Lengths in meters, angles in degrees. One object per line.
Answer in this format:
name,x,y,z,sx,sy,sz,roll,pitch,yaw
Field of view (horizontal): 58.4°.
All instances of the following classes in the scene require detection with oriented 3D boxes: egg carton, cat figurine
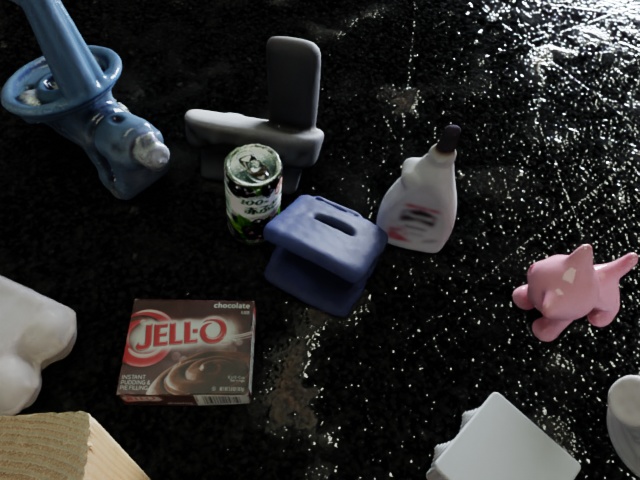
egg carton,-0.292,0.081,0.489,0.150,0.069,0.107,22,58,8
cat figurine,0.242,0.043,0.541,0.128,0.118,0.067,-15,61,-15

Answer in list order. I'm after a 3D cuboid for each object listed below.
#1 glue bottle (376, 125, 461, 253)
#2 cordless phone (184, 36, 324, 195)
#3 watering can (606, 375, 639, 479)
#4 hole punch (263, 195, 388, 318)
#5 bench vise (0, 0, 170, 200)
glue bottle,0.103,-0.049,0.551,0.078,0.173,0.037,10,57,1
cordless phone,-0.066,-0.141,0.584,0.147,0.185,0.094,7,57,-1
watering can,0.313,0.132,0.447,0.173,0.194,0.100,-18,61,-16
hole punch,0.005,0.002,0.558,0.108,0.091,0.101,25,59,10
bench vise,-0.224,-0.158,0.558,0.207,0.220,0.121,21,58,7
